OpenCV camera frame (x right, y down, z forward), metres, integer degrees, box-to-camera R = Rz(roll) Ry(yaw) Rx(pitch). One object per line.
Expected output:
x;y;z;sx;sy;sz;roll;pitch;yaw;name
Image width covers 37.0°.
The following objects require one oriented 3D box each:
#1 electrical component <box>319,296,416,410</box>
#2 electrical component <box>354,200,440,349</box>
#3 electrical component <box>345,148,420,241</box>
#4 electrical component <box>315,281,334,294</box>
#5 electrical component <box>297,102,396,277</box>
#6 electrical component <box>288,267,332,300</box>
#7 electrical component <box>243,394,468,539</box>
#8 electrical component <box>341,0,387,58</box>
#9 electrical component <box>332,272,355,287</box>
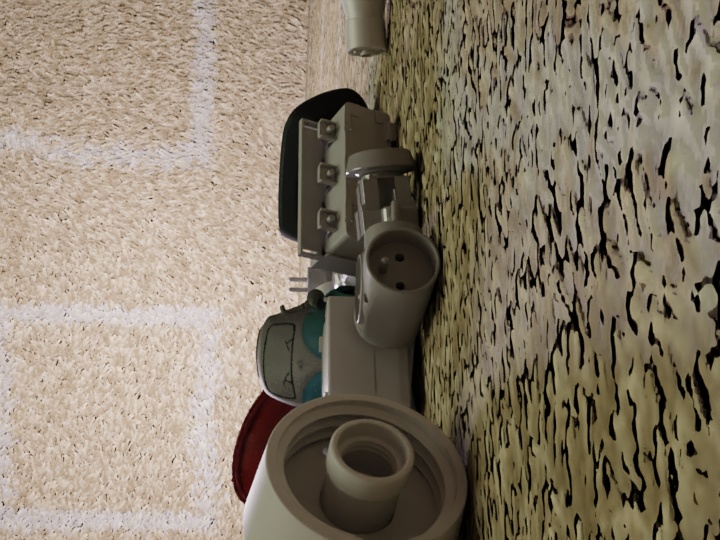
0.006;0.072;0.696;0.061;0.061;0.096;99;171;-55;electrical component
0.020;-0.004;0.653;0.077;0.044;0.079;101;170;-61;electrical component
0.016;-0.050;0.719;0.066;0.048;0.055;140;125;-83;electrical component
-0.016;0.043;0.984;0.055;0.055;0.047;99;167;-55;electrical component
-0.006;-0.063;0.836;0.063;0.079;0.121;-41;43;52;electrical component
-0.035;0.016;1.083;0.138;0.074;0.052;-97;10;-58;electrical component
0.000;0.107;0.523;0.108;0.108;0.060;-95;15;-52;electrical component
0.004;-0.216;0.924;0.044;0.044;0.065;149;118;-84;electrical component
0.000;0.000;0.902;0.046;0.040;0.040;117;155;-65;electrical component
